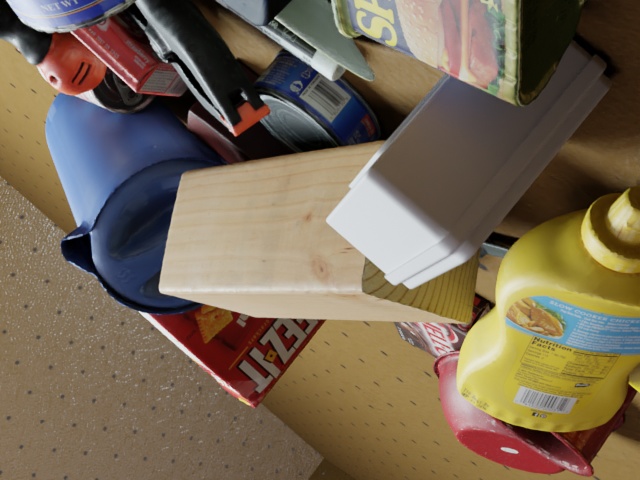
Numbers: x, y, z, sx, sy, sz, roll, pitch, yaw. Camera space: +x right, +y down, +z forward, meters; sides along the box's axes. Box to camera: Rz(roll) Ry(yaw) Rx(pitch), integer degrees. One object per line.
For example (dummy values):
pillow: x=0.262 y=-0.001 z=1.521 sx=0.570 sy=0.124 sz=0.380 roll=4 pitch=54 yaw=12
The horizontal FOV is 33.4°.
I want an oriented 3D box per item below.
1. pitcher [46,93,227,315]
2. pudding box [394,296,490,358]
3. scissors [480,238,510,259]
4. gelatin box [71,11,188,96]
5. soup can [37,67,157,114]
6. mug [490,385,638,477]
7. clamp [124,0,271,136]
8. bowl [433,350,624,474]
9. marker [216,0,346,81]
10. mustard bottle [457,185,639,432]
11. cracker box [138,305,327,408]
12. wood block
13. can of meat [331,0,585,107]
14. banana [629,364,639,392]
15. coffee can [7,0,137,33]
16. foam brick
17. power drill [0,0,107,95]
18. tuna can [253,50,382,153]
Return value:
pitcher: x=-0.142 y=-0.054 z=0.891 sx=0.149 sy=0.145 sz=0.243 roll=34 pitch=-171 yaw=-37
pudding box: x=0.103 y=0.069 z=0.898 sx=0.090 sy=0.039 sz=0.113 roll=30 pitch=165 yaw=28
scissors: x=0.107 y=0.011 z=0.737 sx=0.202 sy=0.016 sz=0.096 roll=27 pitch=162 yaw=42
gelatin box: x=-0.131 y=-0.138 z=0.757 sx=0.073 sy=0.030 sz=0.089 roll=44 pitch=-167 yaw=6
soup can: x=-0.181 y=-0.146 z=0.864 sx=0.102 sy=0.068 sz=0.068 roll=25 pitch=162 yaw=46
mug: x=0.161 y=0.096 z=0.740 sx=0.117 sy=0.081 sz=0.093 roll=38 pitch=167 yaw=2
clamp: x=-0.093 y=-0.133 z=0.682 sx=0.171 sy=0.039 sz=0.120 roll=55 pitch=177 yaw=7
bowl: x=0.163 y=0.149 z=0.878 sx=0.162 sy=0.055 sz=0.162 roll=18 pitch=157 yaw=8
marker: x=-0.035 y=-0.133 z=0.623 sx=0.121 sy=0.020 sz=0.020 roll=36 pitch=167 yaw=14
mustard bottle: x=0.139 y=0.036 z=0.571 sx=0.096 sy=0.058 sz=0.192 roll=13 pitch=144 yaw=1
cracker box: x=-0.084 y=0.037 z=1.018 sx=0.072 sy=0.164 sz=0.213 roll=27 pitch=163 yaw=49
wood block: x=-0.005 y=0.000 z=0.683 sx=0.090 sy=0.090 sz=0.207 roll=19 pitch=166 yaw=-38
can of meat: x=0.050 y=-0.105 z=0.392 sx=0.084 sy=0.057 sz=0.102 roll=30 pitch=159 yaw=24
banana: x=0.212 y=0.082 z=0.667 sx=0.198 sy=0.037 sz=0.069 roll=39 pitch=-176 yaw=0
coffee can: x=-0.145 y=-0.188 z=0.526 sx=0.103 sy=0.102 sz=0.140 roll=28 pitch=161 yaw=38
foam brick: x=-0.050 y=-0.081 z=0.767 sx=0.078 sy=0.053 sz=0.051 roll=39 pitch=167 yaw=0
power drill: x=-0.257 y=-0.186 z=0.770 sx=0.187 sy=0.057 sz=0.185 roll=15 pitch=-154 yaw=-42
tuna can: x=-0.004 y=-0.081 z=0.688 sx=0.086 sy=0.033 sz=0.086 roll=36 pitch=166 yaw=10
